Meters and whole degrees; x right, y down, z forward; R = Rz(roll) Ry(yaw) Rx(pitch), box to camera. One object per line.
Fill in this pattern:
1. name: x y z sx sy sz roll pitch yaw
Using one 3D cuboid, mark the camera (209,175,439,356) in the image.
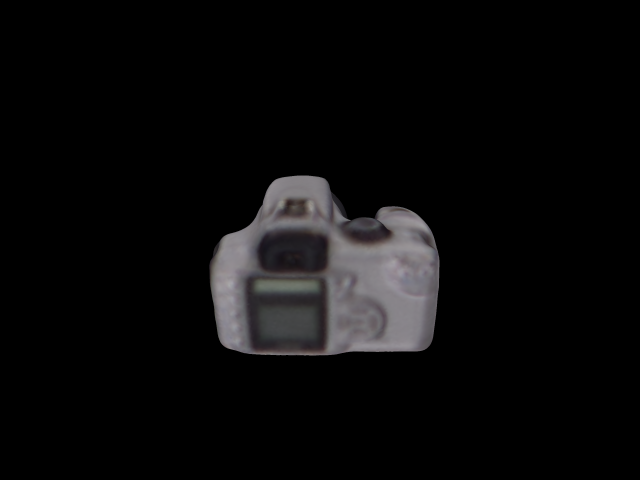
1. camera: 0.004 0.001 0.400 0.143 0.101 0.136 0 28 0
